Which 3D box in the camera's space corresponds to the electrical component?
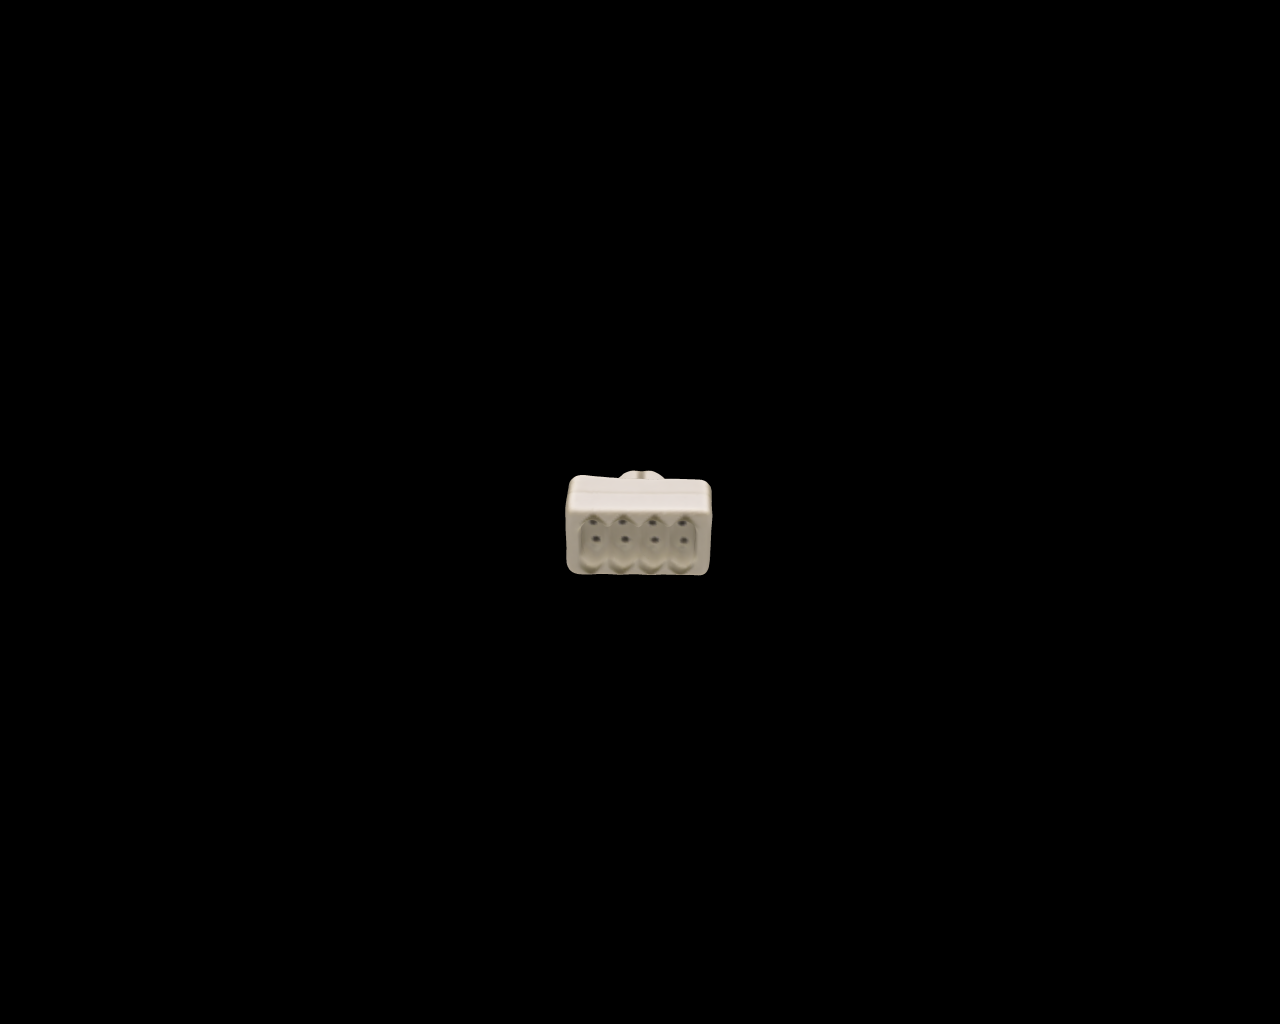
[{"bbox_3d":[0.001,-0.003,0.650,0.083,0.047,0.076,2,36,2],"label":"electrical component"}]
